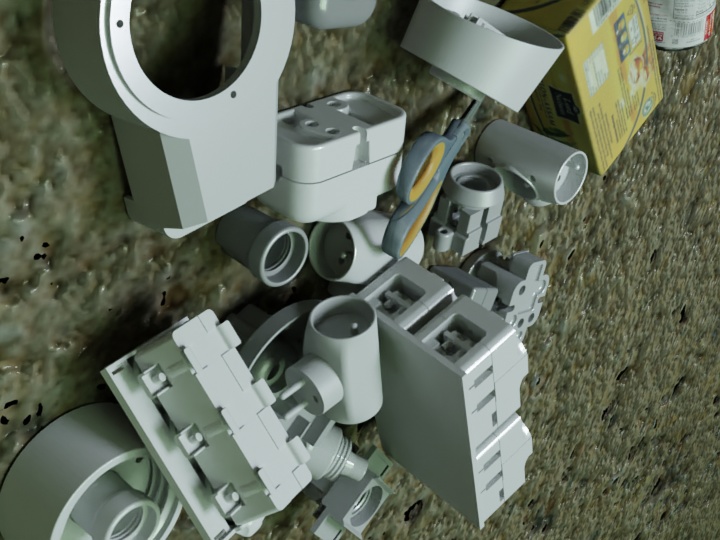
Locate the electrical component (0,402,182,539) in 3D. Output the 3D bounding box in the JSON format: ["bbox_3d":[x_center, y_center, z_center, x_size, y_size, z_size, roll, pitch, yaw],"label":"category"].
[{"bbox_3d":[-0.155,0.142,0.651,0.108,0.060,0.108,-31,135,-36],"label":"electrical component"}]

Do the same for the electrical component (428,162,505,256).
[{"bbox_3d":[0.084,-0.049,0.830,0.066,0.048,0.055,-28,142,-37],"label":"electrical component"}]

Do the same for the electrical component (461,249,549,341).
[{"bbox_3d":[0.118,0.017,0.906,0.058,0.057,0.078,-12,123,-47],"label":"electrical component"}]

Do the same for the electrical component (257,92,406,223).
[{"bbox_3d":[-0.019,-0.069,0.678,0.095,0.054,0.059,-25,132,-40],"label":"electrical component"}]

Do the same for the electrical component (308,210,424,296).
[{"bbox_3d":[0.000,0.000,0.760,0.077,0.043,0.079,-5,119,-50],"label":"electrical component"}]

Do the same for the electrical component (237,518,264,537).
[{"bbox_3d":[-0.078,0.161,0.785,0.061,0.035,0.035,-60,145,-5],"label":"electrical component"}]

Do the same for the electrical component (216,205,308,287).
[{"bbox_3d":[-0.062,-0.017,0.668,0.040,0.046,0.040,-31,135,-36],"label":"electrical component"}]

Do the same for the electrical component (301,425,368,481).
[{"bbox_3d":[-0.025,0.137,0.806,0.062,0.043,0.043,28,92,-11],"label":"electrical component"}]

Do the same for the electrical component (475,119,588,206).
[{"bbox_3d":[0.139,-0.076,0.850,0.044,0.077,0.079,-53,145,-11],"label":"electrical component"}]

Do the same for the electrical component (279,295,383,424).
[{"bbox_3d":[-0.021,0.068,0.695,0.079,0.043,0.077,-34,137,-31],"label":"electrical component"}]

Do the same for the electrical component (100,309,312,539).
[{"bbox_3d":[-0.086,0.090,0.634,0.121,0.063,0.079,59,34,-4],"label":"electrical component"}]

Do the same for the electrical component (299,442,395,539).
[{"bbox_3d":[-0.015,0.170,0.844,0.081,0.064,0.042,-52,146,-12],"label":"electrical component"}]

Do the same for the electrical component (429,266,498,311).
[{"bbox_3d":[0.060,0.043,0.861,0.076,0.047,0.083,2,112,-52],"label":"electrical component"}]

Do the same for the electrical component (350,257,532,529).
[{"bbox_3d":[0.062,0.088,0.772,0.060,0.105,0.186,-38,142,-23],"label":"electrical component"}]

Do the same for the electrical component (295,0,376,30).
[{"bbox_3d":[-0.018,-0.184,0.593,0.054,0.059,0.095,-18,127,-44],"label":"electrical component"}]

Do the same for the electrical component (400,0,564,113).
[{"bbox_3d":[0.079,-0.148,0.708,0.099,0.099,0.064,14,109,-54],"label":"electrical component"}]
